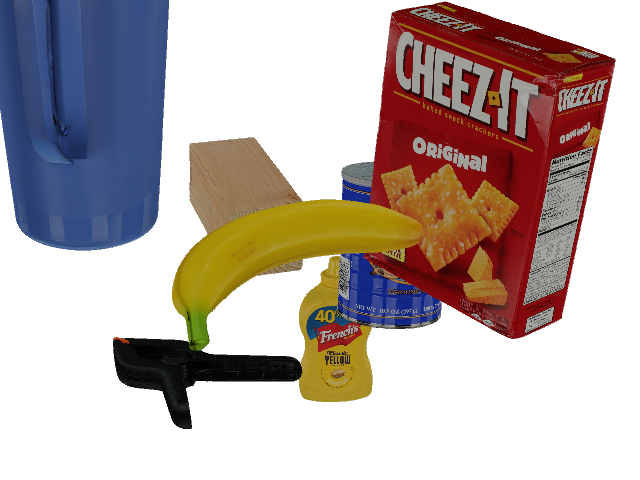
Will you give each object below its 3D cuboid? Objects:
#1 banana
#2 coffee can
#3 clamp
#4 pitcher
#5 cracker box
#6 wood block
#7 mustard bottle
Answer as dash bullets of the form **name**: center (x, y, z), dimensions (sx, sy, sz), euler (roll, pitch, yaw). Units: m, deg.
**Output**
- **banana**: center (-0.022, 0.009, 0.667), dimensions (0.197, 0.070, 0.037), euler (-26, -20, -36)
- **coffee can**: center (0.069, 0.002, 1.023), dimensions (0.103, 0.140, 0.103), euler (2, 15, -1)
- **clamp**: center (-0.147, 0.136, 1.085), dimensions (0.210, 0.036, 0.164), euler (9, 17, 33)
- **pitcher**: center (-0.174, -0.115, 0.763), dimensions (0.148, 0.243, 0.145), euler (-19, 34, -38)
- **cracker box**: center (0.118, -0.054, 0.813), dimensions (0.071, 0.214, 0.164), euler (-20, 36, -38)
- **wood block**: center (-0.094, -0.045, 1.318), dimensions (0.090, 0.090, 0.206), euler (-7, 30, -19)
- **mustard bottle**: center (0.020, 0.113, 1.381), dimensions (0.096, 0.192, 0.058), euler (-1, 19, -4)
